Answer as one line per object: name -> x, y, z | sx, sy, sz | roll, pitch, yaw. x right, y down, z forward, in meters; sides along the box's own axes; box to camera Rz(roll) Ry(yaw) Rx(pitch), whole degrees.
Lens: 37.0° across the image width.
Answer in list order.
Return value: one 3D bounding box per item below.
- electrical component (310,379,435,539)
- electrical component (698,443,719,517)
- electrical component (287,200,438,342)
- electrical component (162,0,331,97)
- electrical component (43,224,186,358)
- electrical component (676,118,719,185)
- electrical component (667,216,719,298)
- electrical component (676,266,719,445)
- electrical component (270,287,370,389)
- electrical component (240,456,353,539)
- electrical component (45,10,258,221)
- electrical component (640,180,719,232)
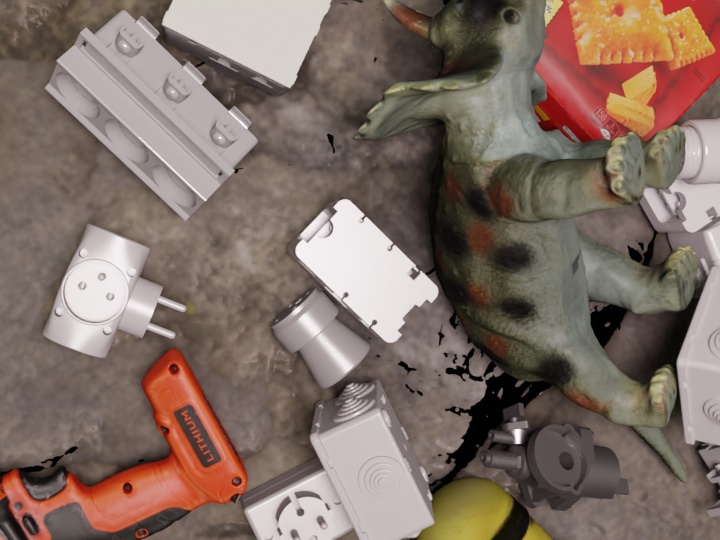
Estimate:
electrical component -> 0.009, 0.126, 0.706 | 0.048, 0.099, 0.099 | -25, 97, 4
electrical component -> 0.297, 0.128, 0.741 | 0.079, 0.121, 0.063 | -27, 83, -30
electrical component -> 0.000, 0.000, 0.720 | 0.089, 0.056, 0.050 | 44, 84, -9
electrical component -> -0.057, -0.200, 0.700 | 0.089, 0.062, 0.150 | 25, 87, -10
electrical component -> -0.154, 0.020, 0.698 | 0.079, 0.044, 0.077 | 22, 88, -10
electrical component -> 0.217, -0.077, 0.706 | 0.062, 0.043, 0.043 | -4, 93, -11
electrical component -> 0.267, -0.020, 0.767 | 0.096, 0.062, 0.061 | -24, 96, -9
electrical component -> 0.247, 0.060, 0.706 | 0.099, 0.048, 0.099 | -58, 143, -34
electrical component -> -0.027, 0.045, 0.723 | 0.045, 0.045, 0.055 | -42, 98, -7
electrical component -> -0.037, 0.163, 0.708 | 0.066, 0.077, 0.047 | -26, 96, -9
electrical component -> -0.130, -0.100, 0.687 | 0.121, 0.079, 0.063 | 44, 62, -9
electrical component -> 0.244, -0.069, 0.764 | 0.089, 0.056, 0.050 | -33, 97, -8
